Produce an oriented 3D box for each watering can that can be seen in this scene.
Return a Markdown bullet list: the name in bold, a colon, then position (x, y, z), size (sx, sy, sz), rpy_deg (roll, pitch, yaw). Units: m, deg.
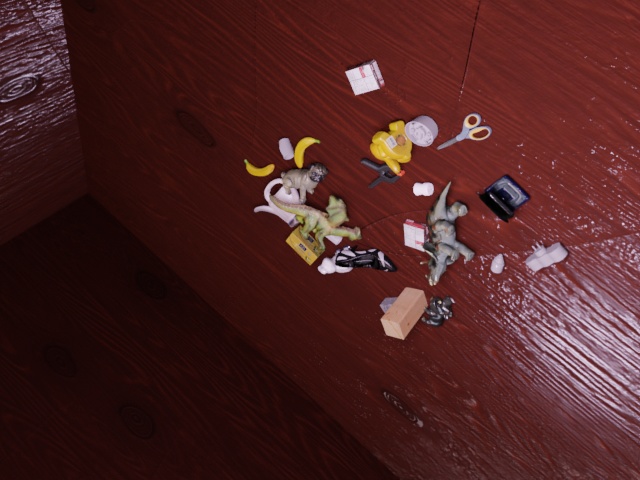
- **watering can**: position (-0.173, -0.150, 2.338), size (0.224, 0.106, 0.342), rpy_deg (47, 145, -1)

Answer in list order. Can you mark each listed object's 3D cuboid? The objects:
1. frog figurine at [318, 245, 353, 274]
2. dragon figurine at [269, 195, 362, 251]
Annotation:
- **frog figurine**: position (0.077, 0.111, 2.279), size (0.137, 0.162, 0.121), rpy_deg (-3, 123, 48)
- **dragon figurine**: position (0.006, -0.107, 2.130), size (0.407, 0.125, 0.239), rpy_deg (39, 124, -19)
